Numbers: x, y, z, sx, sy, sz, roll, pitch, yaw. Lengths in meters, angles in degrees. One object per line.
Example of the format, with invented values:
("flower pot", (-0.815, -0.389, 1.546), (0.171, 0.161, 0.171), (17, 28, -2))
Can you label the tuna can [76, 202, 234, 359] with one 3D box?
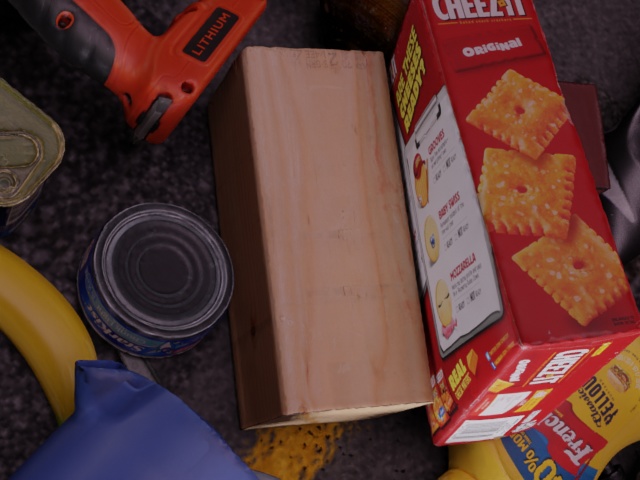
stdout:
("tuna can", (-0.093, 0.022, 0.609), (0.086, 0.034, 0.086), (12, 61, -23))

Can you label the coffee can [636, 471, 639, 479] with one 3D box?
("coffee can", (0.283, 0.124, 0.674), (0.103, 0.103, 0.140), (38, 81, -7))

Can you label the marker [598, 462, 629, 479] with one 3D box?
("marker", (0.218, 0.197, 0.694), (0.020, 0.020, 0.121), (-32, 88, -26))

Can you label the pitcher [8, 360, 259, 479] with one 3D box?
("pitcher", (-0.125, 0.190, 0.503), (0.149, 0.145, 0.242), (39, 72, 21))

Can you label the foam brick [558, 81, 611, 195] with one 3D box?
("foam brick", (0.158, -0.064, 0.727), (0.051, 0.053, 0.078), (2, 74, -20))

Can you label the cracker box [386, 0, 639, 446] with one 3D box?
("cracker box", (0.090, -0.013, 0.594), (0.072, 0.164, 0.214), (-5, 64, -12))

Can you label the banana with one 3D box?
("banana", (-0.186, 0.033, 0.576), (0.198, 0.037, 0.069), (43, 63, -5))

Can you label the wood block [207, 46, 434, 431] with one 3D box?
("wood block", (-0.005, 0.001, 0.626), (0.090, 0.091, 0.206), (-2, 76, -21))

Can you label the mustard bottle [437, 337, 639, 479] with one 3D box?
("mustard bottle", (0.137, 0.119, 0.664), (0.191, 0.058, 0.096), (-35, 95, -25))

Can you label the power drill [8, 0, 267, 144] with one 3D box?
("power drill", (-0.125, -0.155, 0.578), (0.187, 0.057, 0.184), (35, 57, -9))

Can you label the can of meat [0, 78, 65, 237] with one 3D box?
("can of meat", (-0.193, -0.052, 0.572), (0.102, 0.084, 0.057), (39, 65, -7))

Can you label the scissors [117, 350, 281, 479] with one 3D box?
("scissors", (-0.062, 0.115, 0.612), (0.096, 0.016, 0.202), (-10, 78, -23))
